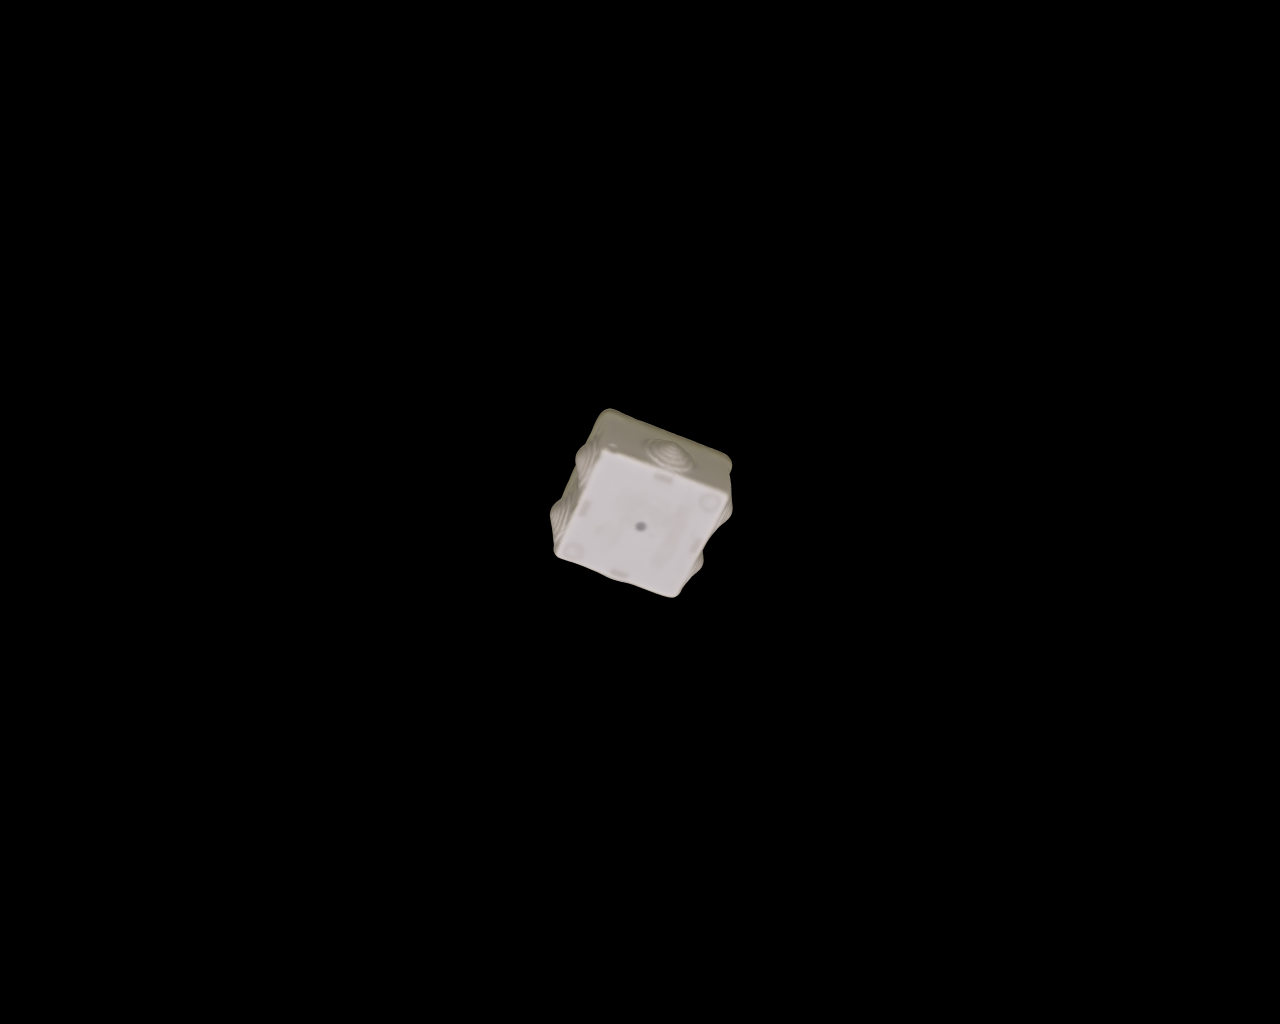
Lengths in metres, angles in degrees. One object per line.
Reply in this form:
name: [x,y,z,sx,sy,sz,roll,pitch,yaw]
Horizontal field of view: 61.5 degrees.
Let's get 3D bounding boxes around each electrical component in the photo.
electrical component: [0.001,-0.003,0.650,0.100,0.099,0.048,21,28,-12]
